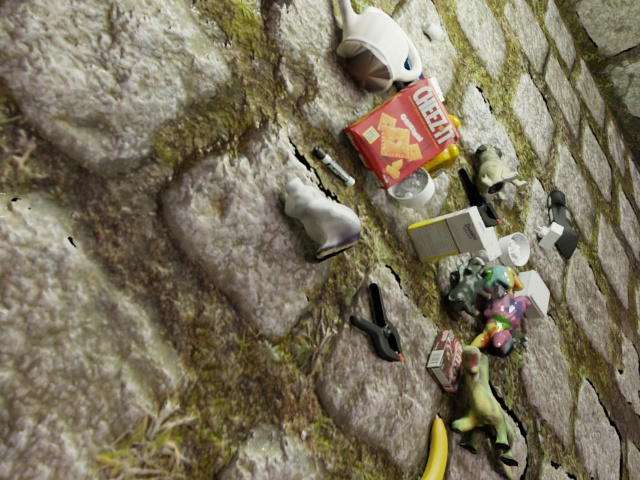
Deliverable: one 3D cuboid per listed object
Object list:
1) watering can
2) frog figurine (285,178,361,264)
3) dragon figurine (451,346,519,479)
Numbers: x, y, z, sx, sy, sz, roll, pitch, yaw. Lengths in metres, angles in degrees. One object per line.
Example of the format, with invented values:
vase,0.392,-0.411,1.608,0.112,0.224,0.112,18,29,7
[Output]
watering can,0.105,-0.491,1.230,0.345,0.102,0.229,38,53,-15
frog figurine,0.003,-0.048,0.962,0.137,0.122,0.160,18,49,-78
dragon figurine,0.404,0.391,1.229,0.402,0.122,0.248,56,38,-41
